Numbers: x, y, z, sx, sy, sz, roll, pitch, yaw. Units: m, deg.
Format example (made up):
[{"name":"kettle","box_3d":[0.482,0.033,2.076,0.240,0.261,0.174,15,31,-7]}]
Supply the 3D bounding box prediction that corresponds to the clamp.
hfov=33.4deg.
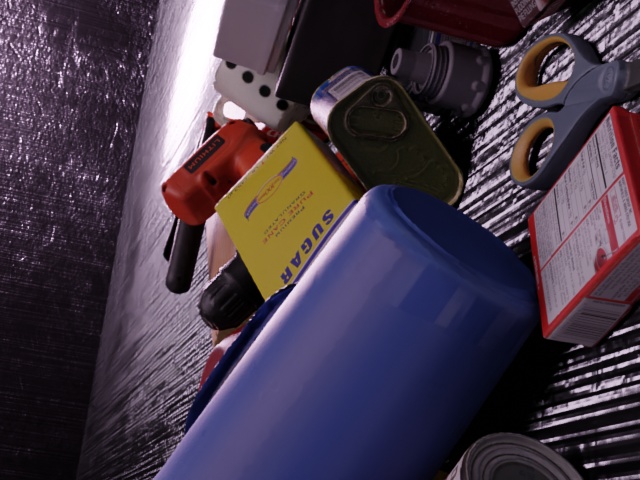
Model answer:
[{"name":"clamp","box_3d":[-0.118,-0.033,1.014,0.120,0.039,0.171,-117,41,-63]}]

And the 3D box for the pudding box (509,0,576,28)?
[{"name":"pudding box","box_3d":[0.116,-0.174,0.548,0.090,0.039,0.114,62,164,6]}]

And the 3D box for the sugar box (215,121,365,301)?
[{"name":"sugar box","box_3d":[-0.005,0.001,0.722,0.093,0.048,0.176,-47,37,10]}]

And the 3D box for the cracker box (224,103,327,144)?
[{"name":"cracker box","box_3d":[-0.045,-0.151,1.117,0.214,0.072,0.164,142,135,-65]}]

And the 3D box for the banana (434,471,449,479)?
[{"name":"banana","box_3d":[0.041,0.206,0.629,0.069,0.037,0.198,-108,34,-64]}]

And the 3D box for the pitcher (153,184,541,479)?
[{"name":"pitcher","box_3d":[0.005,0.089,0.578,0.243,0.149,0.144,-57,-9,18]}]

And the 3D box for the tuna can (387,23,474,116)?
[{"name":"tuna can","box_3d":[0.078,-0.133,0.751,0.086,0.033,0.086,-168,90,-74]}]

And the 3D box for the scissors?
[{"name":"scissors","box_3d":[0.139,-0.060,0.526,0.202,0.016,0.096,-131,53,-71]}]

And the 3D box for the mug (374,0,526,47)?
[{"name":"mug","box_3d":[0.086,-0.172,0.668,0.117,0.081,0.093,-116,40,-65]}]

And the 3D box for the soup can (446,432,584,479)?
[{"name":"soup can","box_3d":[0.076,0.147,0.499,0.068,0.068,0.102,-97,25,-49]}]

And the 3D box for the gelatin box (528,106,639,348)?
[{"name":"gelatin box","box_3d":[0.131,-0.005,0.489,0.089,0.030,0.073,119,158,-48]}]

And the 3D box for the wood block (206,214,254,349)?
[{"name":"wood block","box_3d":[-0.051,0.011,0.987,0.206,0.090,0.091,-102,27,-54]}]

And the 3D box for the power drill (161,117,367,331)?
[{"name":"power drill","box_3d":[-0.058,-0.021,0.877,0.184,0.057,0.188,-43,38,-12]}]

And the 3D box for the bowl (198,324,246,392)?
[{"name":"bowl","box_3d":[-0.050,0.122,0.749,0.162,0.055,0.162,-172,90,-71]}]

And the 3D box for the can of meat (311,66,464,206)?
[{"name":"can of meat","box_3d":[0.042,-0.066,0.715,0.057,0.102,0.084,-37,19,2]}]
